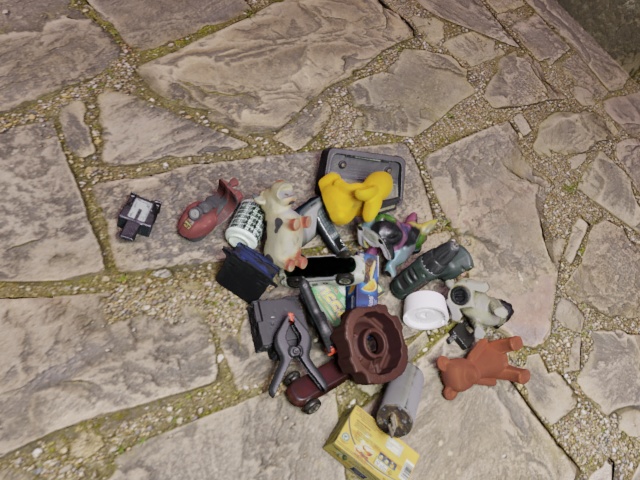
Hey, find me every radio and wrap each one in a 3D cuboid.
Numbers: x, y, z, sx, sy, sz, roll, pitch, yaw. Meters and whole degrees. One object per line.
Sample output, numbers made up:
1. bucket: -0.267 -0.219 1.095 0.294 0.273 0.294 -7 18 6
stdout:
1. radio: 0.109 -0.167 1.413 0.229 0.073 0.131 5 97 -20

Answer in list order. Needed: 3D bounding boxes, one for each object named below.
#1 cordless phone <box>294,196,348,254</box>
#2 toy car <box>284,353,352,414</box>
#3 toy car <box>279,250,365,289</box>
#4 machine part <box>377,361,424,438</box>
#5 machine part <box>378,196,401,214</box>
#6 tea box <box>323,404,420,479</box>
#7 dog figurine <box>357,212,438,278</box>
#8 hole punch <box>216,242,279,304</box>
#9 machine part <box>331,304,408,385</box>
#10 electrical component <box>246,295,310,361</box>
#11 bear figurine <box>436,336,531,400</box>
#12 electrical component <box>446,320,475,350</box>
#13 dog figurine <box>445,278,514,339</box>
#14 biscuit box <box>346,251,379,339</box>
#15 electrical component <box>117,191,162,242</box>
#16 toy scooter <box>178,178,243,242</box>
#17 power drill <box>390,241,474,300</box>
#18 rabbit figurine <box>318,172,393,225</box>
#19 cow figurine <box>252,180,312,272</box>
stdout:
1. cordless phone: -0.003 -0.004 1.294 0.184 0.089 0.146 56 32 -4
2. toy car: 0.016 0.293 1.143 0.202 0.053 0.089 -22 52 -35
3. toy car: 0.004 0.070 1.235 0.202 0.056 0.073 -4 60 11
4. machine part: 0.173 0.333 1.135 0.079 0.079 0.243 40 25 2
5. machine part: 0.153 -0.074 1.378 0.084 0.139 0.039 -23 79 -18
6. tea box: 0.104 0.429 1.091 0.170 0.068 0.098 39 52 3
7. dog figurine: 0.203 -0.021 1.357 0.109 0.191 0.219 20 48 40
8. hole punch: -0.150 0.061 1.175 0.142 0.115 0.092 37 44 0
9. machine part: 0.108 0.222 1.142 0.179 0.056 0.179 14 64 -31
10. electrical component: -0.087 0.190 1.156 0.115 0.058 0.134 -6 63 -26
11. bear figurine: 0.378 0.300 1.262 0.196 0.132 0.120 -9 86 -36
12. electrical component: 0.359 0.243 1.352 0.094 0.021 0.063 -31 78 -36
13. dog figurine: 0.402 0.157 1.365 0.172 0.121 0.190 57 20 13
14. biscuit box: 0.098 0.130 1.255 0.059 0.063 0.203 14 60 -20
15. electrical component: -0.395 -0.040 1.158 0.075 0.047 0.119 18 55 -14
16. toy scooter: -0.236 -0.077 1.201 0.075 0.135 0.184 46 54 5
17. power drill: 0.295 0.065 1.318 0.207 0.232 0.086 -15 68 -50
18. rabbit figurine: 0.094 -0.112 1.281 0.173 0.162 0.121 -22 110 3
19. cow figurine: -0.088 -0.036 1.194 0.127 0.194 0.085 13 17 30
